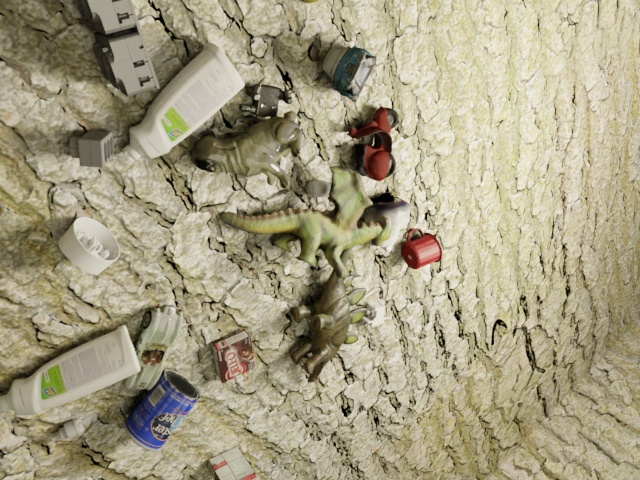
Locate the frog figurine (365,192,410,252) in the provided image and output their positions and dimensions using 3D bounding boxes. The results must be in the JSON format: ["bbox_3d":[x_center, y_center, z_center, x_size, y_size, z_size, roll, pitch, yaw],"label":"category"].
[{"bbox_3d":[0.177,-0.034,1.341,0.139,0.123,0.157,-31,118,-45],"label":"frog figurine"}]

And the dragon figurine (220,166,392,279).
[{"bbox_3d":[0.004,-0.059,1.181,0.407,0.123,0.242,27,94,-28],"label":"dragon figurine"}]
